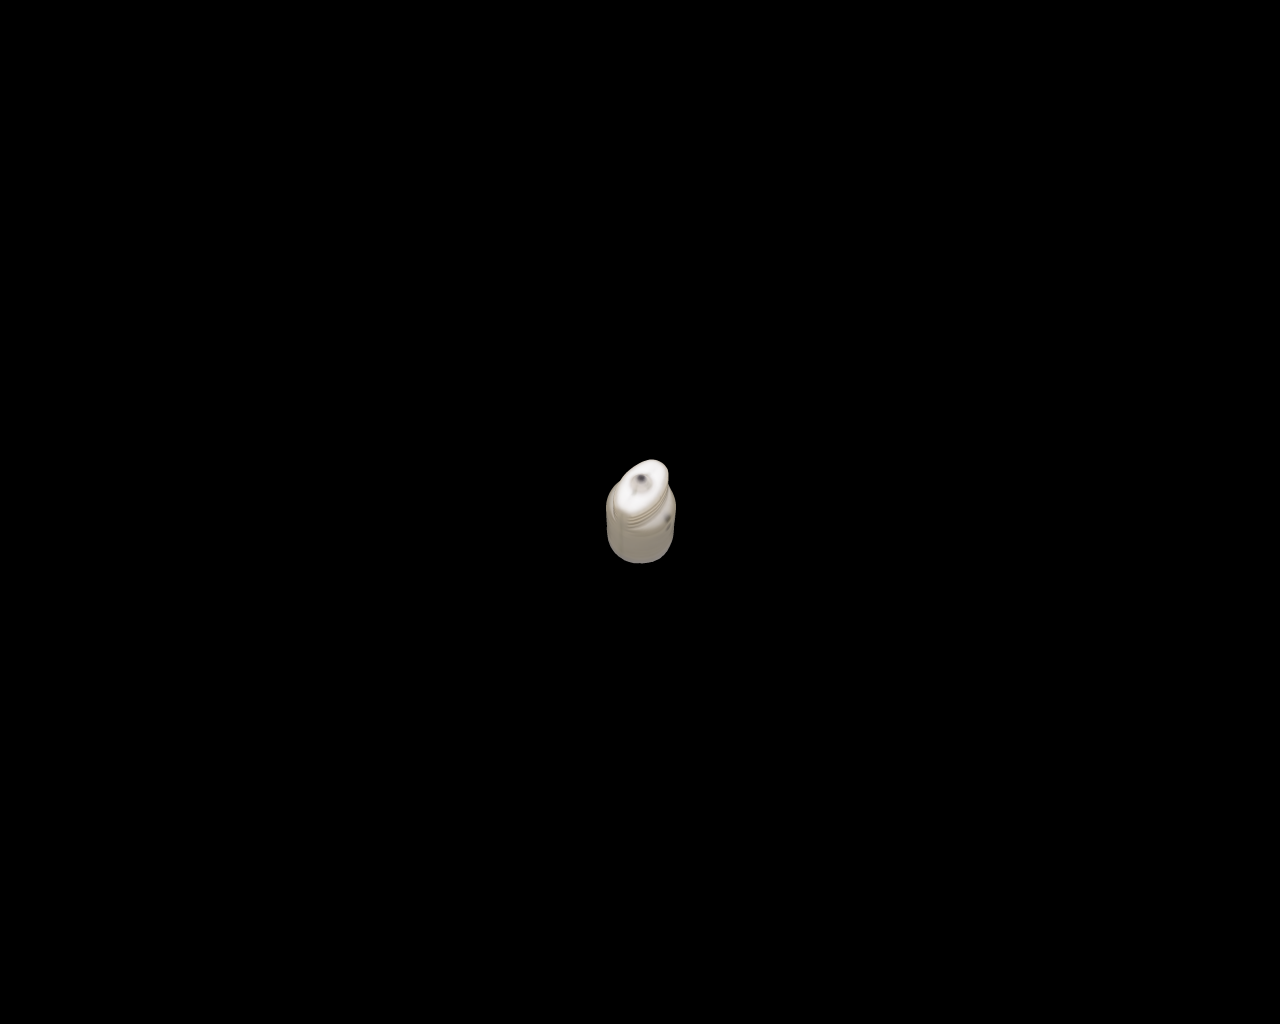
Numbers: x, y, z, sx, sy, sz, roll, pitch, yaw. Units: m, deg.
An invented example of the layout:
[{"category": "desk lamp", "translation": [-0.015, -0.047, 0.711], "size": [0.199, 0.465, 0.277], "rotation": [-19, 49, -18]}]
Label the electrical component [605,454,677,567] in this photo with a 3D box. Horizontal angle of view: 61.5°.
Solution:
[{"category": "electrical component", "translation": [0.001, -0.003, 0.650], "size": [0.043, 0.043, 0.080], "rotation": [0, -27, 0]}]
